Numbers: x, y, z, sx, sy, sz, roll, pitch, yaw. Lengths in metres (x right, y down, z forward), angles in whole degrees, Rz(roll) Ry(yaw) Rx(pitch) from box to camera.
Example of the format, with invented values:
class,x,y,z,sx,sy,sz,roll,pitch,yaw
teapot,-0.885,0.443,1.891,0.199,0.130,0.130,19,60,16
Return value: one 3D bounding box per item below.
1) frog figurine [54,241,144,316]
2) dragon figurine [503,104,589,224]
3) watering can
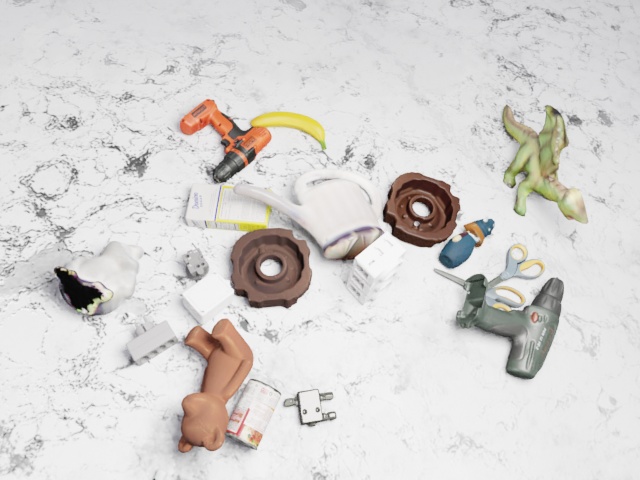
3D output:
class,x,y,z,sx,sy,sz,roll,pitch,yaw
frog figurine,-0.424,0.068,1.015,0.137,0.120,0.162,10,26,8
dragon figurine,0.507,-0.208,1.175,0.122,0.238,0.418,-7,65,-4
watering can,0.003,-0.055,1.090,0.349,0.102,0.228,-10,60,-32
